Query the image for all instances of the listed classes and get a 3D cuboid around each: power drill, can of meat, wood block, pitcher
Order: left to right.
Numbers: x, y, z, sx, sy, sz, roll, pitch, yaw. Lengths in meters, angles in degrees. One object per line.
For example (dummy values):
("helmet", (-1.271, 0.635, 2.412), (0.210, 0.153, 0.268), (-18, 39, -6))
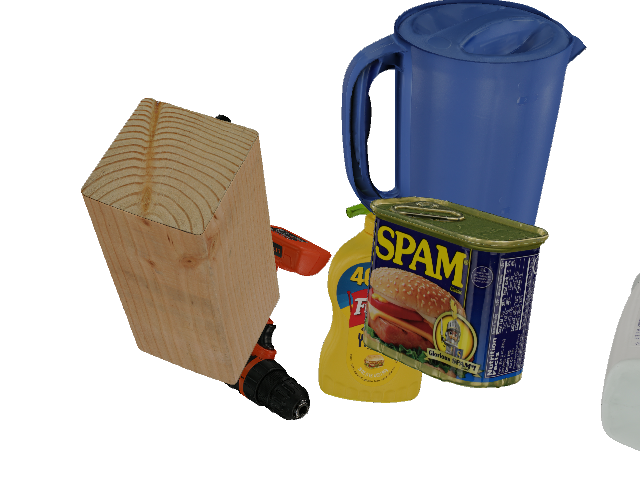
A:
("wood block", (-0.093, 0.008, 0.770), (0.090, 0.090, 0.206), (19, -31, 15))
("power drill", (-0.055, 0.086, 1.189), (0.185, 0.188, 0.057), (28, 11, 41))
("can of meat", (0.070, 0.027, 0.593), (0.057, 0.084, 0.102), (-7, 18, -39))
("pitcher", (0.108, -0.059, 0.848), (0.149, 0.243, 0.144), (17, 35, 24))

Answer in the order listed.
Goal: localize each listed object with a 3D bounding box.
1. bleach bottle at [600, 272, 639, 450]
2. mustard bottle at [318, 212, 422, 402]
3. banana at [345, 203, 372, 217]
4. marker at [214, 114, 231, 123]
("bleach bottle", (0.264, 0.068, 0.754), (0.103, 0.068, 0.250), (11, 22, 20))
("mustard bottle", (0.053, 0.052, 0.979), (0.096, 0.192, 0.058), (5, 17, -1))
("banana", (0.130, -0.022, 1.152), (0.198, 0.037, 0.069), (11, 39, 27))
("marker", (-0.130, -0.092, 1.025), (0.020, 0.020, 0.120), (0, 27, 45))
